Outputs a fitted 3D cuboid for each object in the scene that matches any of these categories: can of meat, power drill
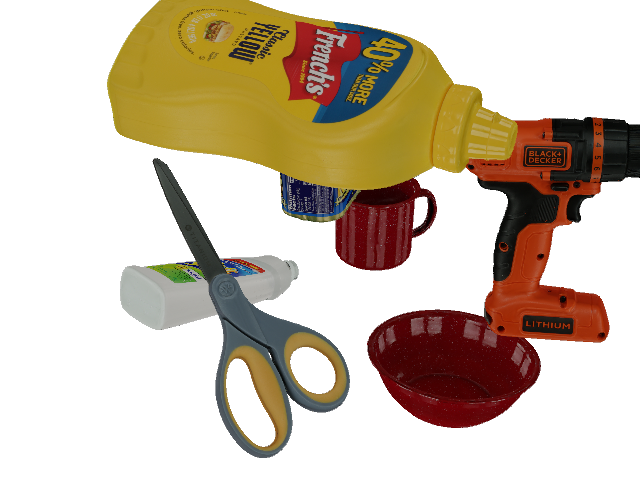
[{"bbox_3d":[0.003,-0.073,0.856,0.057,0.084,0.102,7,29,18],"label":"can of meat"},{"bbox_3d":[0.209,-0.011,0.888,0.184,0.188,0.057,3,19,11],"label":"power drill"}]

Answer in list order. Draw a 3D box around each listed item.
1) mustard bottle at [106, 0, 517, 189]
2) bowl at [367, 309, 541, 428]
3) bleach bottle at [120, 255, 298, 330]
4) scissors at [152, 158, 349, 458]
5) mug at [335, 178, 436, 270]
[{"bbox_3d":[0.000,-0.069,0.519,0.192,0.058,0.096,16,46,17],"label":"mustard bottle"},{"bbox_3d":[0.123,0.128,1.005,0.162,0.055,0.162,3,26,-1],"label":"bowl"},{"bbox_3d":[-0.136,0.057,1.431,0.250,0.068,0.103,-11,27,-43],"label":"bleach bottle"},{"bbox_3d":[-0.041,0.036,0.684,0.096,0.202,0.016,-9,-13,-20],"label":"scissors"},{"bbox_3d":[0.068,-0.024,1.130,0.117,0.081,0.093,-10,32,-19],"label":"mug"}]
